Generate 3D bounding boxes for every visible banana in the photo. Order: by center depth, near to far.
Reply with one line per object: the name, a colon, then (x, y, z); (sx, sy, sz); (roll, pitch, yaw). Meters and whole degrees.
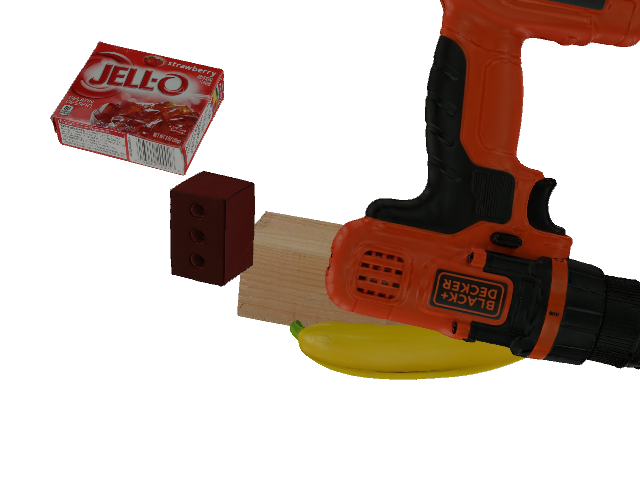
banana: (0.067, 0.072, 0.759); (0.198, 0.037, 0.069); (1, 29, 12)

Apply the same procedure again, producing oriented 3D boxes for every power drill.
power drill: (0.107, -0.037, 0.509); (0.184, 0.188, 0.057); (12, 3, -2)

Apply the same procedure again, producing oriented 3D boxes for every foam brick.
foam brick: (-0.089, -0.011, 0.887); (0.053, 0.078, 0.051); (12, 24, 24)

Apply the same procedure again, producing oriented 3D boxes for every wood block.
wood block: (0.028, 0.041, 1.094); (0.206, 0.091, 0.090); (10, 22, 10)

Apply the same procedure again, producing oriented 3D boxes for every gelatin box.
gelatin box: (-0.115, -0.086, 0.679); (0.089, 0.073, 0.030); (15, -37, 9)
